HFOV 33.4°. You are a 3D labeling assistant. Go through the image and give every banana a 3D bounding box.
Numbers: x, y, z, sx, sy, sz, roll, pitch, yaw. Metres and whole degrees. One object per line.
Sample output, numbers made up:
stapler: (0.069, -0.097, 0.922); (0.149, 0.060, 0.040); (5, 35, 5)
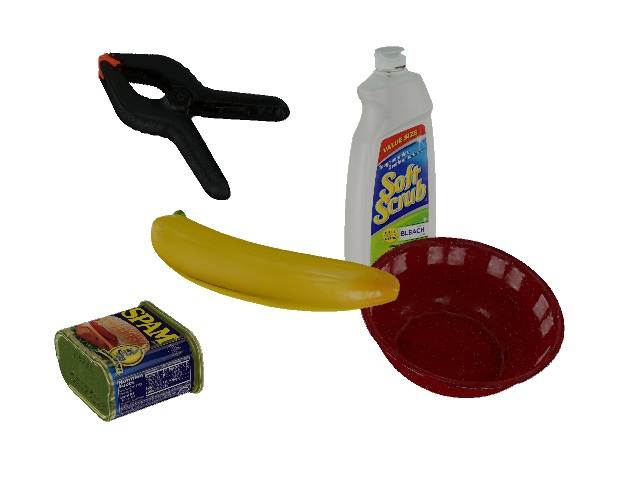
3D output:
banana: (-0.046, 0.012, 0.695); (0.198, 0.037, 0.069); (19, 37, 33)

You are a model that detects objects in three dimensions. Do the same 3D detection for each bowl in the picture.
bowl: (0.108, 0.071, 0.847); (0.162, 0.055, 0.162); (4, 42, -4)

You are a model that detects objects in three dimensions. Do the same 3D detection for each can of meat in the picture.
can of meat: (-0.158, 0.097, 0.871); (0.083, 0.057, 0.102); (-17, 29, -34)

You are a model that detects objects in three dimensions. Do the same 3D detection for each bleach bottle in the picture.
bleach bottle: (0.067, -0.070, 1.090); (0.102, 0.251, 0.068); (-10, 22, -16)

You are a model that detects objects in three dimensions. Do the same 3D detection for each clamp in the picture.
clamp: (-0.114, -0.120, 0.942); (0.120, 0.171, 0.039); (-46, -9, -37)
